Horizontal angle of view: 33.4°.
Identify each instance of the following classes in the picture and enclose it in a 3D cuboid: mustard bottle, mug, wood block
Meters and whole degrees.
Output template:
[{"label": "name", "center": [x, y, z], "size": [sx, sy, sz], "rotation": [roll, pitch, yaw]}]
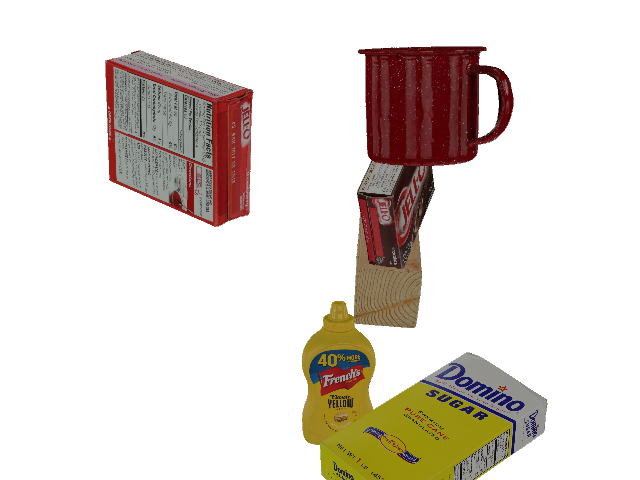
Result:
[{"label": "mustard bottle", "center": [0.024, 0.172, 1.399], "size": [0.096, 0.192, 0.058], "rotation": [-1, 16, -4]}, {"label": "mug", "center": [0.084, -0.098, 0.772], "size": [0.117, 0.081, 0.093], "rotation": [6, 13, 31]}, {"label": "wood block", "center": [0.098, 0.039, 1.572], "size": [0.091, 0.090, 0.206], "rotation": [4, 25, 1]}]

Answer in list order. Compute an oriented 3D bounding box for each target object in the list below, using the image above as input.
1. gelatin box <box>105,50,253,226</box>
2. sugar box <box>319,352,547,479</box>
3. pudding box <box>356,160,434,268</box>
[{"label": "gelatin box", "center": [-0.077, -0.057, 0.582], "size": [0.089, 0.073, 0.030], "rotation": [22, 33, 32]}, {"label": "sugar box", "center": [0.095, 0.162, 0.885], "size": [0.176, 0.048, 0.093], "rotation": [-29, 41, -30]}, {"label": "pudding box", "center": [0.070, -0.045, 0.968], "size": [0.039, 0.090, 0.113], "rotation": [7, 47, 18]}]
